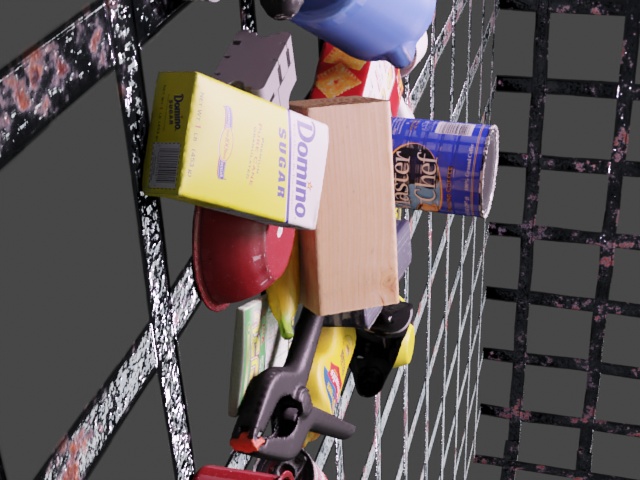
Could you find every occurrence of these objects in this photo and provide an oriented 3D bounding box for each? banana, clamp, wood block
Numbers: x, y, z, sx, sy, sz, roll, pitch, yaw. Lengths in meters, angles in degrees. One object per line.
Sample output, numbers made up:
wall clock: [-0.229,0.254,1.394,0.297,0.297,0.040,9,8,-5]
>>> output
banana: [-0.035,-0.005,1.055,0.070,0.037,0.198,-161,-113,-68]
clamp: [-0.028,0.153,1.083,0.209,0.036,0.164,-20,102,-60]
wood block: [0.019,-0.038,1.084,0.090,0.090,0.206,-153,-123,-67]

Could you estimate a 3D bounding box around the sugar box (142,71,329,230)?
sugar box: [-0.060,-0.065,0.837,0.175,0.048,0.093,12,85,-53]

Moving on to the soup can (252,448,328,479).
soup can: [-0.030,0.266,1.163,0.102,0.068,0.068,66,33,-64]

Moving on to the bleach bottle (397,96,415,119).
bleach bottle: [0.104,-0.156,1.494,0.250,0.068,0.102,11,59,-77]

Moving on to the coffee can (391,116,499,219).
coffee can: [0.118,-0.082,1.171,0.102,0.140,0.103,7,90,-74]

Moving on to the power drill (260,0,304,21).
power drill: [-0.038,-0.277,0.860,0.187,0.057,0.184,-89,176,-84]

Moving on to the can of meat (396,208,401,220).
can of meat: [0.077,-0.063,1.473,0.083,0.057,0.102,-18,113,-72]

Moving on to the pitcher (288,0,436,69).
pitcher: [0.022,-0.265,1.066,0.145,0.149,0.242,-71,164,9]

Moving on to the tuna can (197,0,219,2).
tuna can: [-0.092,-0.220,0.786,0.086,0.034,0.086,6,90,-76]

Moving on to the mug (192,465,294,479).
mug: [-0.076,0.258,0.951,0.093,0.081,0.117,72,28,-58]

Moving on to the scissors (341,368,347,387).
scissors: [0.031,0.100,1.441,0.096,0.016,0.202,1,94,-76]

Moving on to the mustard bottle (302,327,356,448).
mustard bottle: [-0.004,0.163,1.228,0.191,0.058,0.096,-70,159,-50]

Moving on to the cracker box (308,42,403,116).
cracker box: [0.037,-0.148,1.252,0.164,0.072,0.213,70,31,-57]

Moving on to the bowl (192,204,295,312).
bowl: [-0.060,-0.013,0.956,0.162,0.055,0.162,7,90,-75]
